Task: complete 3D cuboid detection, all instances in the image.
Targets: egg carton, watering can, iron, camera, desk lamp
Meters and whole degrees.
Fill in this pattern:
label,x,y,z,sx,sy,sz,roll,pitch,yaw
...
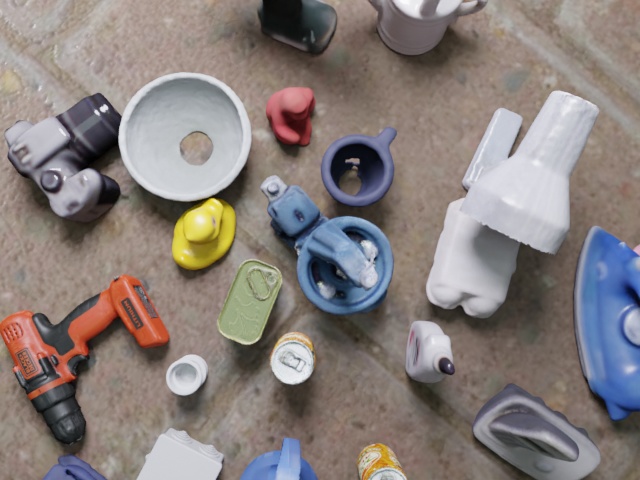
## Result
label,x,y,z,sx,sy,sz,roll,pitch,yaw
egg carton,0.204,0.025,0.760,0.107,0.069,0.150,15,86,-1
watering can,0.123,-0.315,0.717,0.173,0.194,0.101,-15,87,-3
iron,0.406,0.103,0.726,0.118,0.141,0.258,-12,87,-3
camera,-0.310,-0.116,0.735,0.137,0.100,0.143,-39,88,-4
desk lamp,0.246,-0.083,0.697,0.118,0.213,0.203,24,86,0

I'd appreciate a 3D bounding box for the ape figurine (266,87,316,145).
label,x,y,z,sx,sy,sz,roll,pitch,yaw
ape figurine,-0.035,-0.171,0.753,0.076,0.092,0.078,41,86,1

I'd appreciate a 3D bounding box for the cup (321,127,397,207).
label,x,y,z,sx,sy,sz,roll,pitch,yaw
cup,0.054,-0.094,0.750,0.091,0.095,0.118,39,86,1

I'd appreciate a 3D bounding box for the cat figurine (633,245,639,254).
label,x,y,z,sx,sy,sz,roll,pitch,yaw
cat figurine,0.472,0.007,0.747,0.067,0.117,0.128,14,86,-1

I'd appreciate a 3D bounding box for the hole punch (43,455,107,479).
label,x,y,z,sx,sy,sz,roll,pitch,yaw
hole punch,-0.315,0.339,0.709,0.108,0.091,0.101,36,86,1

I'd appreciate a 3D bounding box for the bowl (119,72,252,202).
label,x,y,z,sx,sy,sz,roll,pitch,yaw
bowl,-0.171,-0.128,0.754,0.167,0.074,0.167,0,86,-2

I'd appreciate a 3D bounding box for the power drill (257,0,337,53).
label,x,y,z,sx,sy,sz,roll,pitch,yaw
power drill,-0.022,-0.313,0.704,0.229,0.208,0.076,21,86,0

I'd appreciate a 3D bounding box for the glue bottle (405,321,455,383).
label,x,y,z,sx,sy,sz,roll,pitch,yaw
glue bottle,0.138,0.142,0.698,0.037,0.173,0.078,5,86,-1

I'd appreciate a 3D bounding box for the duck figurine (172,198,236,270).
label,x,y,z,sx,sy,sz,roll,pitch,yaw
duck figurine,-0.155,-0.010,0.741,0.077,0.086,0.104,33,86,1

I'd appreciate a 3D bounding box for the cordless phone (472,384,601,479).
label,x,y,z,sx,sy,sz,roll,pitch,yaw
cordless phone,0.278,0.252,0.690,0.147,0.185,0.094,31,86,0

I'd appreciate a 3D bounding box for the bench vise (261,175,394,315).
label,x,y,z,sx,sy,sz,roll,pitch,yaw
bench vise,0.000,0.013,0.678,0.207,0.219,0.121,29,86,0
